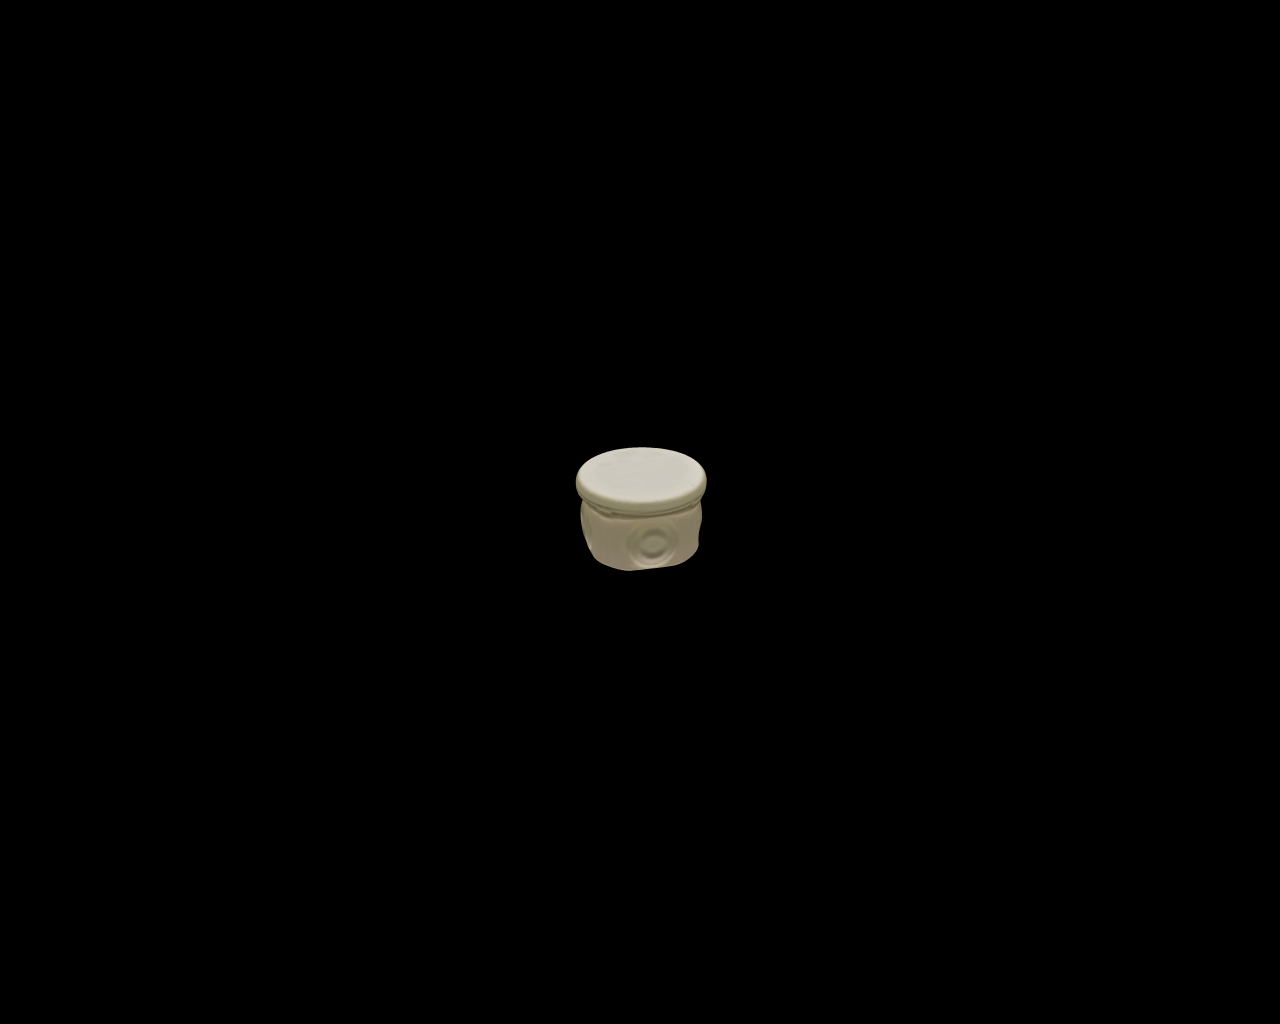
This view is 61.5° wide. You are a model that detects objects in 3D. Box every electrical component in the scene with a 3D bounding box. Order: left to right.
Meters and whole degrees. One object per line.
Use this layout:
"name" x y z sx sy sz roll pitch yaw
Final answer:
"electrical component" 0.001 -0.003 0.650 0.080 0.050 0.080 0 28 0
